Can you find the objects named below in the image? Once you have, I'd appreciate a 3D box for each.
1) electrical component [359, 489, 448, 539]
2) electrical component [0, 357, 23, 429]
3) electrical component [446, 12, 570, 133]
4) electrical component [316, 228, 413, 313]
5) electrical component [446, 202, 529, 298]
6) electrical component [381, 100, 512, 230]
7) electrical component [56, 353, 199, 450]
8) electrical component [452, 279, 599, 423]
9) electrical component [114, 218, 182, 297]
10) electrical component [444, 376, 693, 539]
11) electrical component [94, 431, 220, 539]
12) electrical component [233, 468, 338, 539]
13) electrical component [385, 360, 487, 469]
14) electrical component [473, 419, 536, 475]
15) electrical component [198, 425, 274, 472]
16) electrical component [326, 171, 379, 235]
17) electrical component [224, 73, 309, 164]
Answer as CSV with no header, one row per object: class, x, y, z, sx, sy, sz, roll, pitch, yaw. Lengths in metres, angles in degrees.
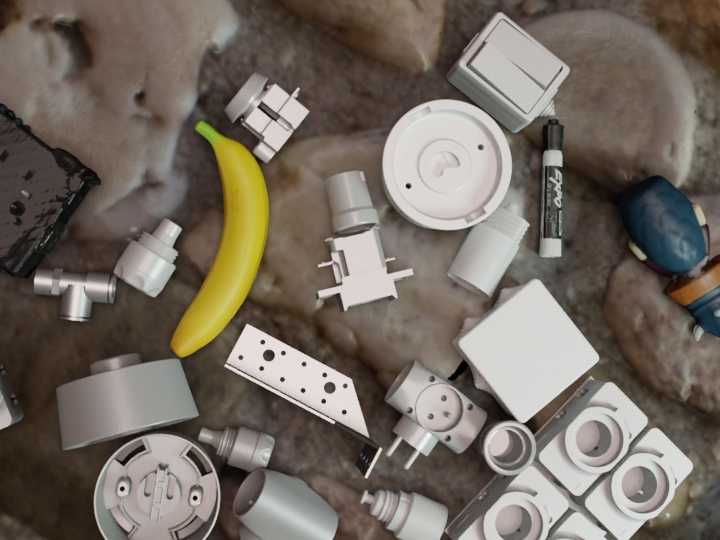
electrical component,0.037,0.205,0.904,0.078,0.040,0.040,24,85,-4
electrical component,-0.315,0.090,0.864,0.050,0.056,0.089,-22,90,-7
electrical component,0.132,-0.165,0.922,0.096,0.061,0.061,38,84,-3
electrical component,0.000,0.000,0.909,0.081,0.042,0.063,-13,87,-7
electrical component,0.113,-0.021,0.921,0.043,0.043,0.081,31,84,-4
electrical component,0.069,-0.085,0.911,0.108,0.060,0.108,0,87,-6
electrical component,-0.188,0.100,0.854,0.108,0.108,0.060,-14,83,-7
electrical component,0.138,0.068,0.917,0.100,0.048,0.099,-39,91,-6
electrical component,-0.171,-0.013,0.891,0.043,0.043,0.062,32,83,-4
electrical component,0.177,0.194,0.910,0.105,0.060,0.186,45,84,-2
electrical component,-0.162,0.180,0.870,0.099,0.064,0.099,0,92,-5
electrical component,-0.073,0.211,0.887,0.077,0.044,0.079,35,111,-23
electrical component,0.054,0.130,0.907,0.077,0.044,0.079,37,85,-4
electrical component,0.118,0.145,0.903,0.044,0.065,0.044,0,87,-6
electrical component,-0.104,0.145,0.895,0.061,0.035,0.035,19,85,-3
electrical component,-0.008,-0.057,0.913,0.040,0.040,0.046,-12,83,-7
electrical component,-0.080,-0.133,0.906,0.055,0.048,0.066,39,84,-11
